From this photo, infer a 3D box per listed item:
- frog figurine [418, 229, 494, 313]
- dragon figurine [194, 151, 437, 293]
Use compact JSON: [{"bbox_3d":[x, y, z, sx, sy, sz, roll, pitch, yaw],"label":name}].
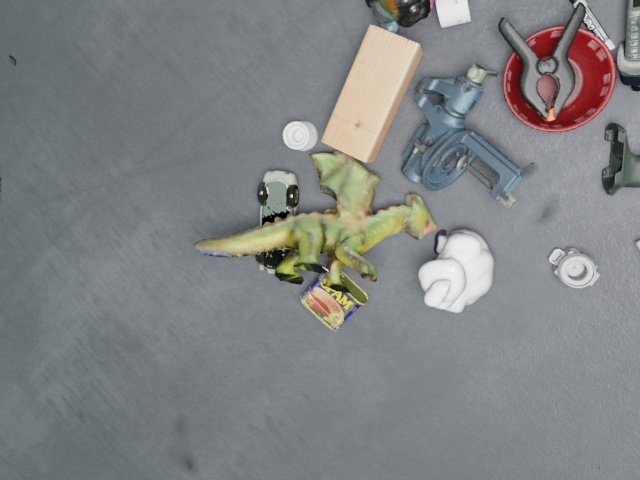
[{"bbox_3d":[0.227,0.055,0.846,0.123,0.161,0.136,20,104,11],"label":"frog figurine"},{"bbox_3d":[0.003,-0.046,0.912,0.410,0.120,0.247,13,70,4],"label":"dragon figurine"}]
